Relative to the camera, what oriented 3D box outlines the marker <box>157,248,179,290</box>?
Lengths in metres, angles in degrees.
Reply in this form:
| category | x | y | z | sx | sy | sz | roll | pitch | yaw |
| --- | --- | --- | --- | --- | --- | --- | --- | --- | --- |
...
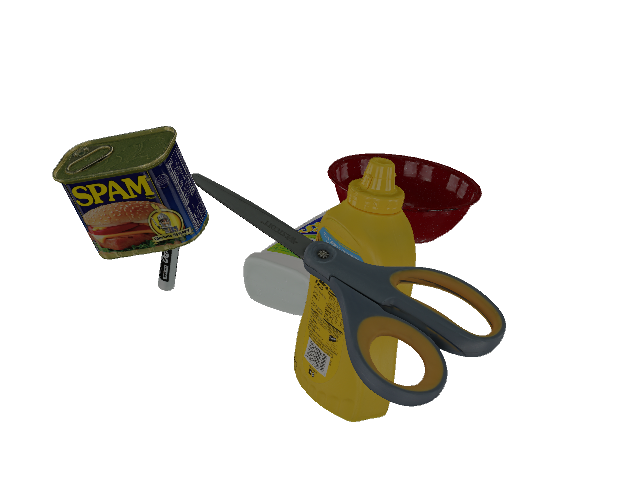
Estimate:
| category | x | y | z | sx | sy | sz | roll | pitch | yaw |
| --- | --- | --- | --- | --- | --- | --- | --- | --- | --- |
| marker | -0.163 | 0.007 | 1.169 | 0.020 | 0.121 | 0.020 | 8 | 42 | -8 |

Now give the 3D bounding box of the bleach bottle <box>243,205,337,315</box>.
| category | x | y | z | sx | sy | sz | roll | pitch | yaw |
| --- | --- | --- | --- | --- | --- | --- | --- | --- | --- |
| bleach bottle | 0.017 | 0.000 | 1.321 | 0.103 | 0.068 | 0.250 | 16 | 36 | 28 |

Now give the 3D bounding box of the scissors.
| category | x | y | z | sx | sy | sz | roll | pitch | yaw |
| --- | --- | --- | --- | --- | --- | --- | --- | --- | --- |
| scissors | 0.000 | 0.027 | 0.584 | 0.202 | 0.096 | 0.016 | 21 | -40 | 10 |

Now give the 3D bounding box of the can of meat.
| category | x | y | z | sx | sy | sz | roll | pitch | yaw |
| --- | --- | --- | --- | --- | --- | --- | --- | --- | --- |
| can of meat | -0.149 | -0.036 | 0.856 | 0.102 | 0.084 | 0.057 | -8 | 35 | 19 |

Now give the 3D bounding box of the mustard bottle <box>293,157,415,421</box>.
| category | x | y | z | sx | sy | sz | roll | pitch | yaw |
| --- | --- | --- | --- | --- | --- | --- | --- | --- | --- |
| mustard bottle | 0.028 | 0.031 | 0.793 | 0.058 | 0.192 | 0.096 | -4 | 26 | -30 |

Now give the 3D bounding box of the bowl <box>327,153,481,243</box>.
| category | x | y | z | sx | sy | sz | roll | pitch | yaw |
| --- | --- | --- | --- | --- | --- | --- | --- | --- | --- |
| bowl | 0.085 | -0.039 | 1.117 | 0.162 | 0.055 | 0.162 | 6 | 23 | -3 |
